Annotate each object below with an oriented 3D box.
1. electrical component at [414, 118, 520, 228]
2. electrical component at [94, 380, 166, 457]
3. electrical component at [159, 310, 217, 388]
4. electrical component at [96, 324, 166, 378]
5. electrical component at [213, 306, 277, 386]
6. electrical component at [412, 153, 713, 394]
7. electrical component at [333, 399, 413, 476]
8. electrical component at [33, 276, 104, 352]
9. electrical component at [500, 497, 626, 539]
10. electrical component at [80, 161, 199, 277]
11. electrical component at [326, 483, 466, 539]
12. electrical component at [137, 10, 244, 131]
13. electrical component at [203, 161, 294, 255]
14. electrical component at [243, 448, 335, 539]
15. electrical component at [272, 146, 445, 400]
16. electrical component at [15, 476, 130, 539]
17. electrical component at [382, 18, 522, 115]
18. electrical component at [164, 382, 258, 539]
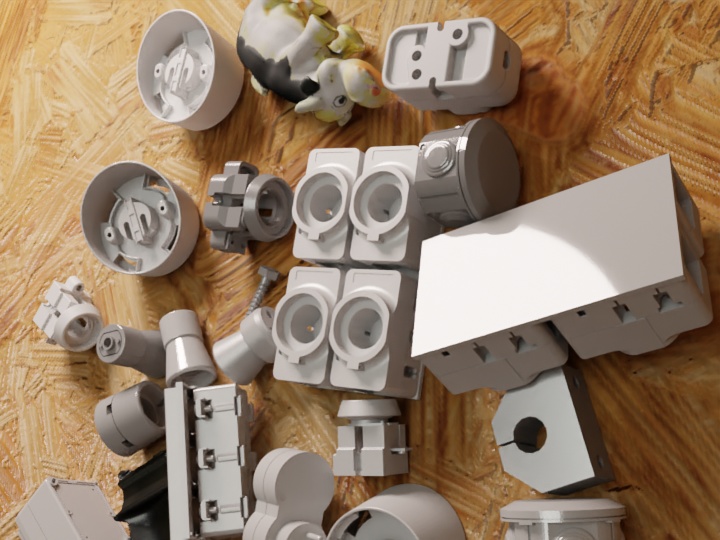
[{"bbox_3d":[0.081,-0.069,0.792,0.051,0.080,0.080,-5,74,37],"label":"electrical component"},{"bbox_3d":[-0.195,0.128,0.938,0.047,0.055,0.055,-29,63,20],"label":"electrical component"},{"bbox_3d":[-0.152,0.068,0.934,0.044,0.044,0.065,-33,57,22],"label":"electrical component"},{"bbox_3d":[-0.199,0.069,0.949,0.044,0.065,0.044,-9,72,31],"label":"electrical component"},{"bbox_3d":[-0.087,0.062,0.889,0.055,0.045,0.045,-39,59,18],"label":"electrical component"},{"bbox_3d":[0.134,0.009,0.723,0.186,0.060,0.105,-19,42,28],"label":"electrical component"},{"bbox_3d":[0.008,0.125,0.809,0.066,0.048,0.055,-6,81,32],"label":"electrical component"},{"bbox_3d":[-0.273,0.046,1.017,0.055,0.048,0.066,36,98,42],"label":"electrical component"},{"bbox_3d":[0.132,0.174,0.693,0.080,0.080,0.051,-8,78,32],"label":"electrical component"},{"bbox_3d":[-0.198,-0.043,0.975,0.099,0.064,0.099,-4,79,21],"label":"electrical component"},{"bbox_3d":[0.025,0.210,0.778,0.099,0.064,0.099,1,92,33],"label":"electrical component"},{"bbox_3d":[-0.158,-0.180,0.989,0.099,0.064,0.099,-9,72,31],"label":"electrical component"},{"bbox_3d":[-0.093,-0.053,0.917,0.057,0.058,0.078,4,79,37],"label":"electrical component"},{"bbox_3d":[-0.049,0.205,0.805,0.074,0.052,0.138,-6,73,58],"label":"electrical component"},{"bbox_3d":[0.000,0.000,0.838,0.105,0.060,0.186,2,79,34],"label":"electrical component"},{"bbox_3d":[-0.248,0.236,0.938,0.061,0.062,0.096,-51,56,12],"label":"electrical component"},{"bbox_3d":[0.074,-0.156,0.832,0.095,0.059,0.053,3,79,34],"label":"electrical component"},{"bbox_3d":[-0.119,0.156,0.868,0.063,0.078,0.121,-8,72,7],"label":"electrical component"}]
